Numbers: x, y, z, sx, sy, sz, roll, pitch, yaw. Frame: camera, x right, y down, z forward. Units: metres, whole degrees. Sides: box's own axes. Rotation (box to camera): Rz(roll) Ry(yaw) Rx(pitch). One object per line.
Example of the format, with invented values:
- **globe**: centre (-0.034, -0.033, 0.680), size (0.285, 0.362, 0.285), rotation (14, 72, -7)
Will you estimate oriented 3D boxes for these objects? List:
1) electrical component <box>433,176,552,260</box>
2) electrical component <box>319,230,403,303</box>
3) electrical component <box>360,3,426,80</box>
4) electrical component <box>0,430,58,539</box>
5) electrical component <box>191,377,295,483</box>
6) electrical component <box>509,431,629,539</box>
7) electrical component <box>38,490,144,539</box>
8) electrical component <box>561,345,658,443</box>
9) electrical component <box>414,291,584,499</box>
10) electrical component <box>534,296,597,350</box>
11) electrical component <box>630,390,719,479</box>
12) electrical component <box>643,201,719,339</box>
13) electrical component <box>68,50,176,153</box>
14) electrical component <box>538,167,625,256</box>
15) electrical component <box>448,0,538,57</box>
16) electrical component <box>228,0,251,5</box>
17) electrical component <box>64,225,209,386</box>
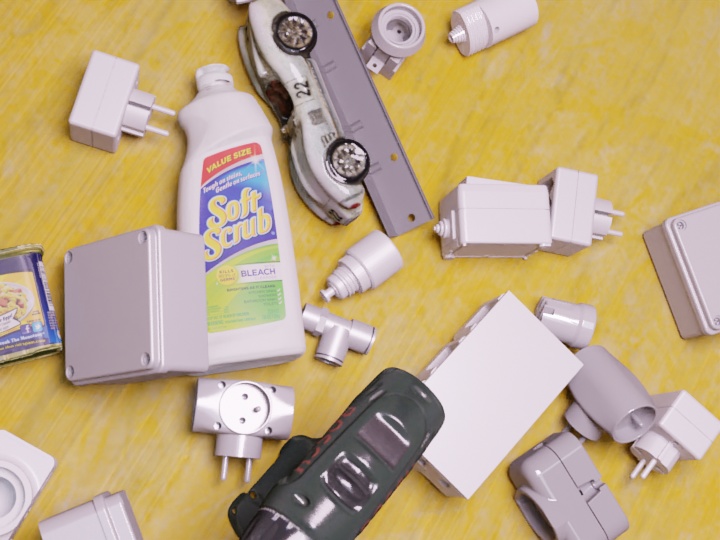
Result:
- **electrical component**: centre (0.109, -0.044, 0.925), size (0.096, 0.062, 0.061), rotation (0, 79, -13)
- **electrical component**: centre (0.000, 0.000, 0.903), size (0.078, 0.040, 0.040), rotation (-37, 89, -16)
- **electrical component**: centre (0.030, -0.203, 0.941), size (0.048, 0.055, 0.066), rotation (35, 74, -4)
- **electrical component**: centre (-0.271, 0.169, 0.801), size (0.050, 0.056, 0.089), rotation (31, 74, -5)
- **electrical component**: centre (-0.095, 0.128, 0.854), size (0.077, 0.044, 0.079), rotation (7, 78, -11)
- **electrical component**: centre (0.170, 0.191, 0.897), size (0.059, 0.054, 0.095), rotation (-31, 87, -16)
- **electrical component**: centre (-0.188, 0.205, 0.783), size (0.057, 0.113, 0.078), rotation (-21, 84, -13)
- **electrical component**: centre (0.201, 0.118, 0.914), size (0.043, 0.077, 0.079), rotation (18, 116, -39)
- **electrical component**: centre (0.097, 0.104, 0.893), size (0.089, 0.062, 0.150), rotation (45, 73, -1)
- **electrical component**: centre (0.177, 0.045, 0.935), size (0.046, 0.040, 0.040), rotation (15, 76, -4)
- **electrical component**: centre (0.258, 0.148, 0.919), size (0.047, 0.066, 0.076), rotation (41, 74, -2)
- **electrical component**: centre (0.329, -0.005, 0.969), size (0.109, 0.056, 0.108), rotation (-17, 83, -15)
- **electrical component**: centre (-0.191, -0.131, 0.882), size (0.077, 0.047, 0.065), rotation (17, 76, -9)
- **electrical component**: centre (0.199, -0.048, 0.953), size (0.077, 0.047, 0.065), rotation (11, 77, -10)
- **electrical component**: centre (0.115, -0.224, 0.971), size (0.081, 0.043, 0.043), rotation (-28, 86, -16)
- **electrical component**: centre (-0.098, -0.263, 0.920), size (0.042, 0.064, 0.081), rotation (-14, 83, -14)
- **electrical component**: centre (-0.172, 0.030, 0.820), size (0.056, 0.109, 0.108), rotation (9, 74, -50)
